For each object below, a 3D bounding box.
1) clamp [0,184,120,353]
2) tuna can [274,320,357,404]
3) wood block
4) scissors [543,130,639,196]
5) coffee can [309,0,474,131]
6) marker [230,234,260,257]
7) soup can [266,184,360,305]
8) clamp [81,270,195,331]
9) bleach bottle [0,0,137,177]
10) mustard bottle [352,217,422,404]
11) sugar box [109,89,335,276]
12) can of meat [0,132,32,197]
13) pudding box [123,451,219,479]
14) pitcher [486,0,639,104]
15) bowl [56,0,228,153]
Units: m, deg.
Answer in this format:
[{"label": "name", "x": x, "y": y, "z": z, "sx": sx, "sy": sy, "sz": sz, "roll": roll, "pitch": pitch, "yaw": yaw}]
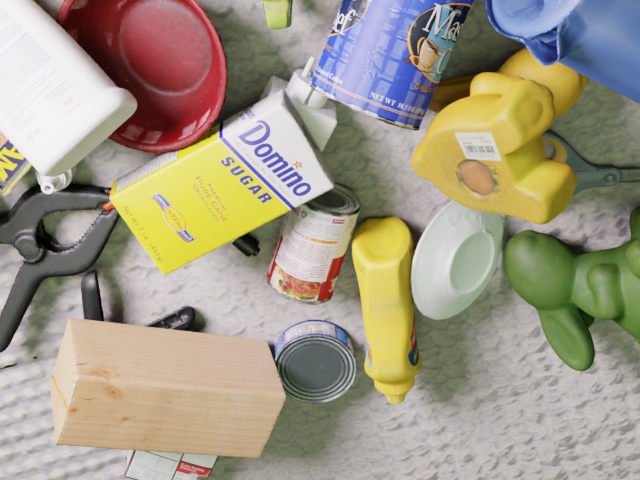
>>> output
[{"label": "clamp", "x": -0.276, "y": 0.014, "z": 1.028, "sx": 0.210, "sy": 0.036, "sz": 0.164, "roll": -20, "pitch": 109, "yaw": 7}, {"label": "tuna can", "x": -0.006, "y": 0.125, "z": 1.105, "sx": 0.086, "sy": 0.034, "sz": 0.086, "roll": -1, "pitch": 119, "yaw": -2}, {"label": "wood block", "x": -0.151, "y": 0.148, "z": 1.051, "sx": 0.205, "sy": 0.091, "sz": 0.090, "roll": 9, "pitch": 122, "yaw": -24}, {"label": "scissors", "x": 0.264, "y": -0.076, "z": 1.014, "sx": 0.202, "sy": 0.016, "sz": 0.096, "roll": -15, "pitch": 118, "yaw": 6}, {"label": "coffee can", "x": 0.063, "y": -0.175, "z": 0.887, "sx": 0.102, "sy": 0.103, "sz": 0.140, "roll": 19, "pitch": 104, "yaw": -12}, {"label": "marker", "x": -0.107, "y": -0.021, "z": 1.028, "sx": 0.121, "sy": 0.020, "sz": 0.020, "roll": 37, "pitch": 112, "yaw": -20}, {"label": "soup can", "x": -0.007, "y": 0.001, "z": 1.017, "sx": 0.068, "sy": 0.068, "sz": 0.102, "roll": 13, "pitch": 117, "yaw": -9}, {"label": "clamp", "x": -0.221, "y": 0.105, "z": 1.082, "sx": 0.120, "sy": 0.039, "sz": 0.172, "roll": 35, "pitch": 110, "yaw": -22}, {"label": "bleach bottle", "x": -0.270, "y": -0.176, "z": 0.880, "sx": 0.102, "sy": 0.068, "sz": 0.251, "roll": -40, "pitch": 90, "yaw": 3}, {"label": "mustard bottle", "x": 0.068, "y": 0.081, "z": 1.047, "sx": 0.058, "sy": 0.096, "sz": 0.191, "roll": -4, "pitch": 119, "yaw": 4}, {"label": "sugar box", "x": -0.085, "y": -0.049, "z": 0.939, "sx": 0.176, "sy": 0.048, "sz": 0.093, "roll": -27, "pitch": 115, "yaw": 12}, {"label": "can of meat", "x": -0.284, "y": -0.104, "z": 0.956, "sx": 0.084, "sy": 0.057, "sz": 0.102, "roll": 39, "pitch": 110, "yaw": -18}, {"label": "pudding box", "x": -0.152, "y": 0.217, "z": 1.148, "sx": 0.090, "sy": 0.039, "sz": 0.114, "roll": 20, "pitch": 114, "yaw": -11}, {"label": "pitcher", "x": 0.266, "y": -0.189, "z": 0.875, "sx": 0.242, "sy": 0.145, "sz": 0.149, "roll": 22, "pitch": 114, "yaw": -31}, {"label": "bowl", "x": -0.144, "y": -0.159, "z": 0.915, "sx": 0.162, "sy": 0.055, "sz": 0.162, "roll": 9, "pitch": 119, "yaw": 17}]
